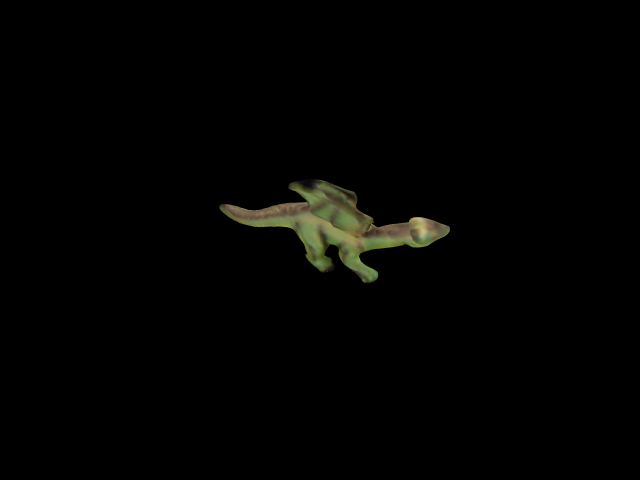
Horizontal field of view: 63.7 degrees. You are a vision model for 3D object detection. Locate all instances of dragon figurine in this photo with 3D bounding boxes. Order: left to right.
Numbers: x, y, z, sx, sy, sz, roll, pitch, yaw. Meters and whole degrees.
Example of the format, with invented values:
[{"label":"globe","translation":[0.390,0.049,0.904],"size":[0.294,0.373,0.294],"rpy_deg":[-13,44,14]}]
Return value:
[{"label":"dragon figurine","translation":[0.003,-0.043,0.850],"size":[0.411,0.124,0.238],"rpy_deg":[14,-24,7]}]
